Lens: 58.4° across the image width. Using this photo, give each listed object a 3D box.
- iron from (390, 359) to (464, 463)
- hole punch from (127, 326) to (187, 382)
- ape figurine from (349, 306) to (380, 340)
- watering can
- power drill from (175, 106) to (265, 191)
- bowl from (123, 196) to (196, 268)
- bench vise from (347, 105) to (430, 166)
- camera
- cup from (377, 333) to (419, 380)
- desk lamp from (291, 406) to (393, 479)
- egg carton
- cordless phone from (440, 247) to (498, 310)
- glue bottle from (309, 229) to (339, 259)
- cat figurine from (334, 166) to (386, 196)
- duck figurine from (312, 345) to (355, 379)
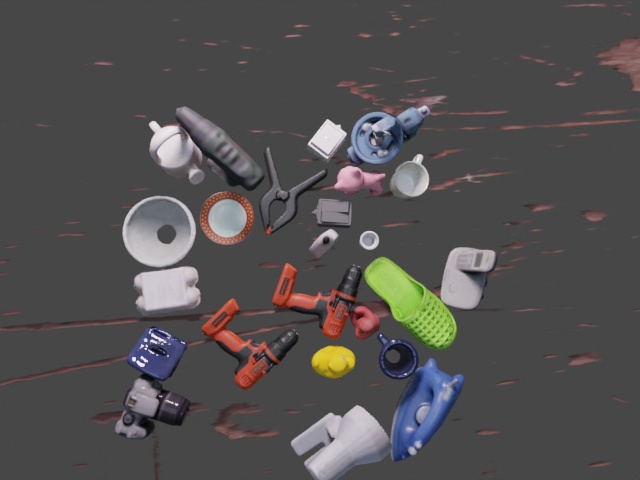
[{"bbox_3d":[0.241,0.410,1.308,0.118,0.141,0.258,29,84,0],"label":"iron"},{"bbox_3d":[-0.374,0.259,1.317,0.108,0.091,0.101,27,84,0],"label":"hole punch"},{"bbox_3d":[0.106,0.198,1.345,0.076,0.092,0.078,15,85,-1],"label":"ape figurine"},{"bbox_3d":[-0.328,-0.203,1.307,0.173,0.194,0.101,27,84,0],"label":"watering can"},{"bbox_3d":[-0.222,-0.194,1.304,0.229,0.208,0.076,40,85,1],"label":"power drill"},{"bbox_3d":[-0.371,-0.016,1.349,0.167,0.074,0.167,0,85,-3],"label":"bowl"},{"bbox_3d":[0.158,-0.266,1.322,0.121,0.219,0.207,42,85,2],"label":"bench vise"},{"bbox_3d":[-0.375,0.391,1.301,0.137,0.100,0.143,20,84,-1],"label":"camera"},{"bbox_3d":[0.168,0.265,1.340,0.092,0.095,0.118,-39,88,-5],"label":"cup"},{"bbox_3d":[0.045,0.456,1.259,0.203,0.213,0.118,-35,87,-5],"label":"desk lamp"},{"bbox_3d":[-0.357,0.117,1.341,0.150,0.069,0.107,-9,86,-3],"label":"egg carton"},{"bbox_3d":[0.350,0.088,1.319,0.094,0.185,0.148,11,85,-1],"label":"cordless phone"},{"bbox_3d":[0.012,0.005,1.316,0.037,0.173,0.078,43,85,2],"label":"glue bottle"},{"bbox_3d":[0.094,-0.144,1.360,0.128,0.117,0.067,-3,85,-3],"label":"cat figurine"},{"bbox_3d":[0.034,0.288,1.337,0.104,0.086,0.077,-2,85,-3],"label":"duck figurine"}]
